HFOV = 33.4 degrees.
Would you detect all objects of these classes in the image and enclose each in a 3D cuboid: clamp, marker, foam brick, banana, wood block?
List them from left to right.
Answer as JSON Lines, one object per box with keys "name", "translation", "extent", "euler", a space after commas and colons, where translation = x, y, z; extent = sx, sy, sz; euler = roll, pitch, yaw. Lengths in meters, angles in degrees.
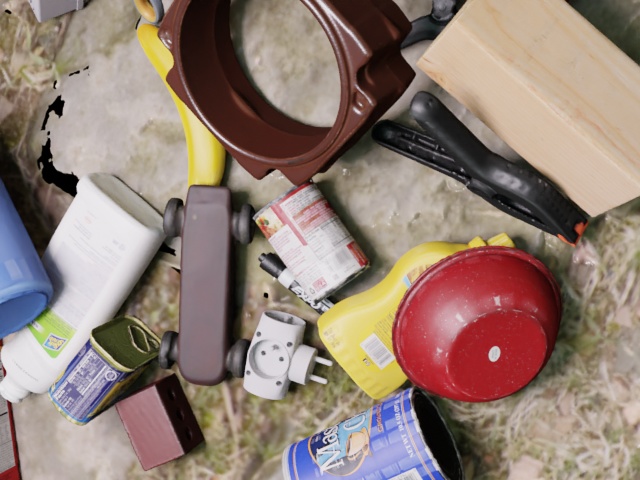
{"name": "foam brick", "translation": [-0.161, 0.184, 1.074], "extent": [0.051, 0.053, 0.078], "euler": [-24, 90, 16]}
{"name": "banana", "translation": [-0.131, -0.120, 1.043], "extent": [0.070, 0.037, 0.198], "euler": [-10, 93, 14]}
{"name": "marker", "translation": [-0.011, 0.052, 1.038], "extent": [0.121, 0.020, 0.020], "euler": [38, 103, 8]}
{"name": "clamp", "translation": [0.107, -0.222, 0.964], "extent": [0.171, 0.039, 0.120], "euler": [-1, 114, 9]}
{"name": "clamp", "translation": [0.144, -0.061, 0.929], "extent": [0.210, 0.164, 0.036], "euler": [31, 84, 1]}
{"name": "wood block", "translation": [0.197, -0.126, 0.896], "extent": [0.206, 0.091, 0.090], "euler": [40, 71, -3]}

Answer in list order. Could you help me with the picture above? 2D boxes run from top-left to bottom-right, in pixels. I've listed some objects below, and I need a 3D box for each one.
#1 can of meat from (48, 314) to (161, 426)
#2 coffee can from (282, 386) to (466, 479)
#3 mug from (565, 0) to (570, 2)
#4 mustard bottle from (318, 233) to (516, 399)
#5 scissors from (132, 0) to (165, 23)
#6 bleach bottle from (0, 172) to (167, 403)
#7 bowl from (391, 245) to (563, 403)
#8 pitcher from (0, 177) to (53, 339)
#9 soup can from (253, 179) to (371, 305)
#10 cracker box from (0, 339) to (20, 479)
{"name": "can of meat", "translation": [-0.213, 0.129, 1.058], "extent": [0.057, 0.102, 0.084], "euler": [42, 106, 6]}
{"name": "coffee can", "translation": [0.050, 0.211, 0.996], "extent": [0.140, 0.102, 0.103], "euler": [-28, 88, 15]}
{"name": "mug", "translation": [0.203, -0.252, 0.905], "extent": [0.093, 0.117, 0.081], "euler": [31, 99, -24]}
{"name": "mustard bottle", "translation": [0.098, 0.057, 0.983], "extent": [0.192, 0.058, 0.096], "euler": [-37, 106, 9]}
{"name": "scissors", "translation": [-0.198, -0.281, 0.983], "extent": [0.096, 0.201, 0.016], "euler": [32, 70, 32]}
{"name": "bleach bottle", "translation": [-0.258, 0.059, 1.084], "extent": [0.102, 0.068, 0.251], "euler": [40, 107, 12]}
{"name": "bowl", "translation": [0.147, 0.088, 0.942], "extent": [0.162, 0.055, 0.162], "euler": [-5, 117, -10]}
{"name": "pitcher", "translation": [-0.359, -0.027, 1.030], "extent": [0.145, 0.149, 0.243], "euler": [-39, 73, 20]}
{"name": "soup can", "translation": [-0.007, 0.001, 1.007], "extent": [0.068, 0.068, 0.102], "euler": [-36, 87, 15]}
{"name": "cracker box", "translation": [-0.418, 0.177, 1.132], "extent": [0.164, 0.072, 0.214], "euler": [-6, 94, 15]}
